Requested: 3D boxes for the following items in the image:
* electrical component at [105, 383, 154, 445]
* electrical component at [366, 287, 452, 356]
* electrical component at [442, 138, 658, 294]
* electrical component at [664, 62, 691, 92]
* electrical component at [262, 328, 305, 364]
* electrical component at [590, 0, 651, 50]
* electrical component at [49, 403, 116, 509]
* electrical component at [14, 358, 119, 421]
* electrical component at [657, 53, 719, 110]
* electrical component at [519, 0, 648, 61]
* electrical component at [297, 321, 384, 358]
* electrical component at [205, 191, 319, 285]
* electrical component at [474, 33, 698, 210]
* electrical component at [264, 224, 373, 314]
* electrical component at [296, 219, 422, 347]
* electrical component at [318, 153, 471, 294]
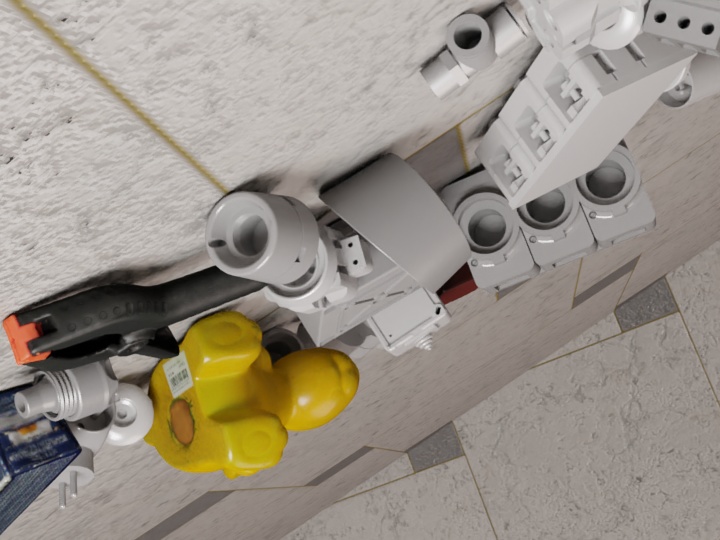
[{"bbox_3d":[-0.189,0.116,0.842,0.048,0.048,0.062,-27,175,-22],"label":"electrical component"},{"bbox_3d":[0.036,0.030,0.933,0.062,0.096,0.061,-34,166,3],"label":"electrical component"},{"bbox_3d":[0.153,-0.050,0.873,0.150,0.089,0.062,-22,168,13],"label":"electrical component"},{"bbox_3d":[0.215,-0.156,0.805,0.055,0.048,0.066,-11,155,-39],"label":"electrical component"},{"bbox_3d":[-0.080,0.084,0.978,0.044,0.044,0.065,-26,169,-28],"label":"electrical component"},{"bbox_3d":[0.166,-0.166,0.669,0.062,0.048,0.048,-29,167,-43],"label":"electrical component"},{"bbox_3d":[-0.211,0.131,0.774,0.043,0.079,0.077,16,137,-35],"label":"electrical component"},{"bbox_3d":[-0.194,0.078,0.702,0.062,0.043,0.043,-19,160,-43],"label":"electrical component"},{"bbox_3d":[0.297,-0.171,0.936,0.081,0.043,0.043,-24,163,-32],"label":"electrical component"},{"bbox_3d":[0.119,-0.154,0.577,0.057,0.058,0.078,-31,167,3],"label":"electrical component"},{"bbox_3d":[0.009,0.042,1.007,0.074,0.052,0.138,-42,163,32],"label":"electrical component"},{"bbox_3d":[-0.060,-0.020,0.645,0.055,0.055,0.047,-38,162,19],"label":"electrical component"},{"bbox_3d":[0.151,-0.118,0.757,0.089,0.061,0.150,-26,165,-25],"label":"electrical component"},{"bbox_3d":[-0.037,-0.002,0.741,0.078,0.058,0.057,-19,168,15],"label":"electrical component"},{"bbox_3d":[0.000,0.000,0.836,0.109,0.056,0.108,-30,166,-13],"label":"electrical component"},{"bbox_3d":[0.026,-0.028,0.721,0.064,0.099,0.099,-38,167,-6],"label":"electrical component"}]
